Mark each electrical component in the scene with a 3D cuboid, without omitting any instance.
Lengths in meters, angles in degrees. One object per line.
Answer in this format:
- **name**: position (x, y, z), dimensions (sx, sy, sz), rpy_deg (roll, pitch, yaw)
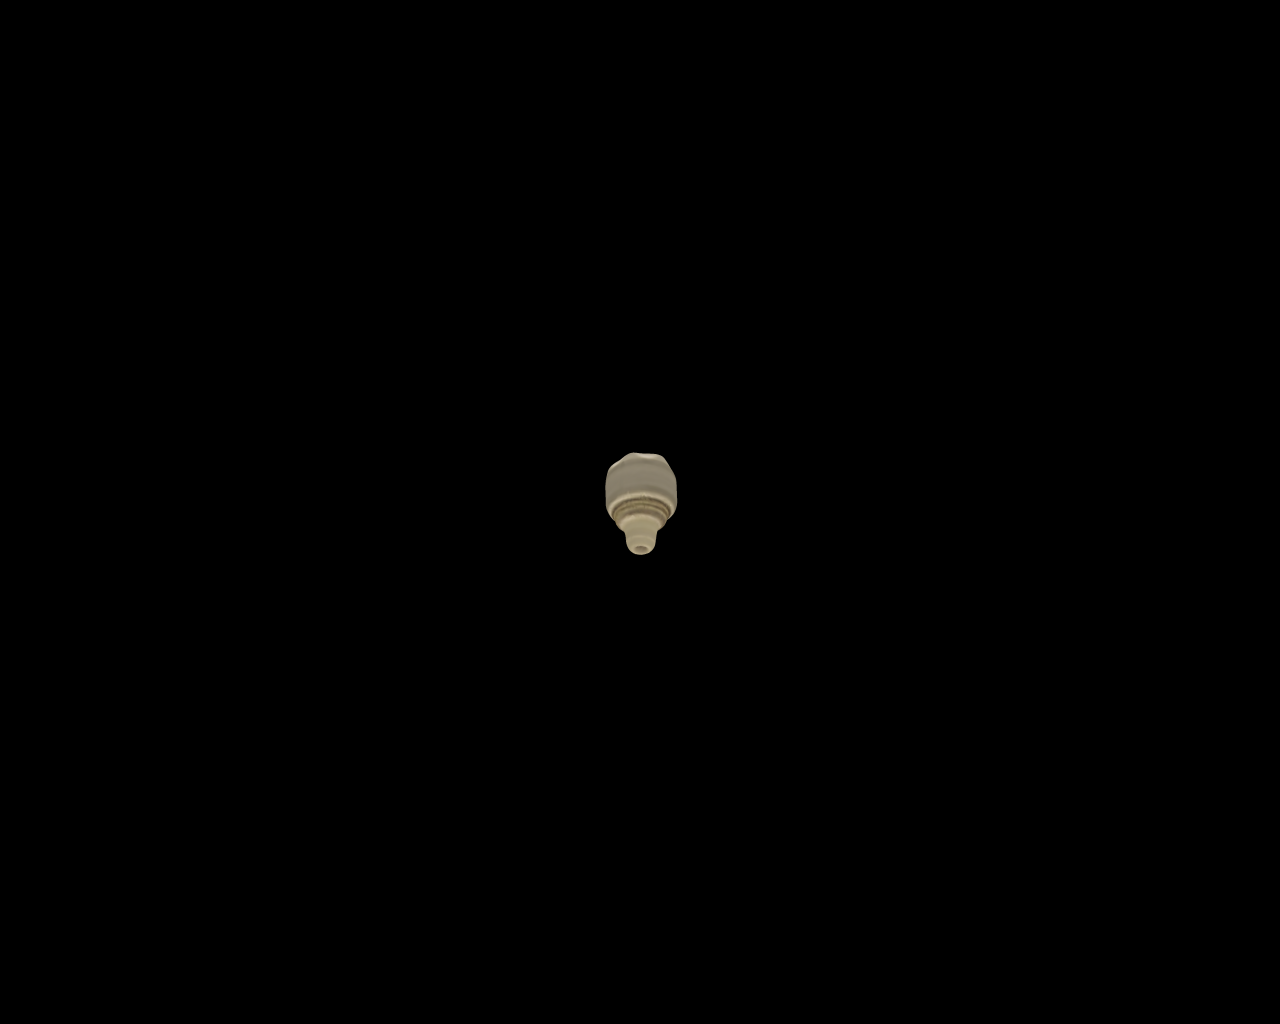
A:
- **electrical component**: position (0.001, -0.003, 0.650), dimensions (0.043, 0.062, 0.043), rpy_deg (0, -33, 0)
